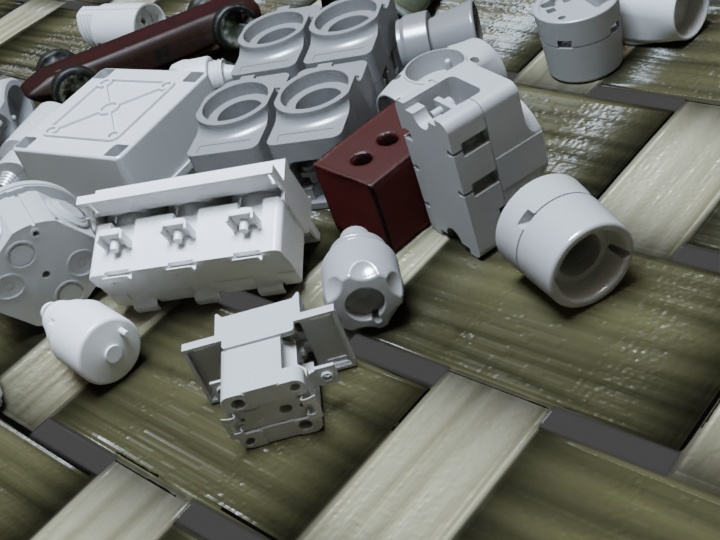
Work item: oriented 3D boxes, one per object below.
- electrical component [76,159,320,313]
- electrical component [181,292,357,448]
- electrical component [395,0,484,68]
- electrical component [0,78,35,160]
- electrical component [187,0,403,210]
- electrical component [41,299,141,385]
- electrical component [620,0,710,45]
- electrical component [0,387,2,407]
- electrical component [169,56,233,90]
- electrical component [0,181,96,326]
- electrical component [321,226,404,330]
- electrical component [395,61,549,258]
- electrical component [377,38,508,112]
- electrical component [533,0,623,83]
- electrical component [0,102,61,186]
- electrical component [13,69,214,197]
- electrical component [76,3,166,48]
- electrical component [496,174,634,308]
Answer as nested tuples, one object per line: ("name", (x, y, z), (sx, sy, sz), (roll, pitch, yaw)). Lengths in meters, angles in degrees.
("electrical component", (-0.094, -0.018, 0.630), (0.121, 0.078, 0.063), (-8, 60, 16))
("electrical component", (-0.045, 0.052, 0.541), (0.081, 0.042, 0.063), (-16, 39, 7))
("electrical component", (0.057, -0.162, 0.759), (0.055, 0.045, 0.045), (-10, 38, 15))
("electrical component", (-0.309, -0.094, 0.835), (0.074, 0.052, 0.138), (-10, 38, 13))
("electrical component", (-0.037, -0.120, 0.736), (0.105, 0.060, 0.186), (-5, 39, 19))
("electrical component", (-0.158, 0.036, 0.613), (0.040, 0.040, 0.078), (-41, 41, -25))
("electrical component", (0.201, -0.191, 0.730), (0.079, 0.044, 0.077), (-41, 42, -25))
("electrical component", (-0.276, 0.059, 0.625), (0.109, 0.056, 0.108), (-29, 38, -12))
("electrical component", (-0.114, -0.148, 0.828), (0.061, 0.035, 0.035), (-9, 38, 11))
("electrical component", (-0.199, -0.010, 0.658), (0.080, 0.080, 0.051), (-30, 44, -14))
("electrical component", (0.000, 0.000, 0.583), (0.043, 0.043, 0.062), (-16, 36, 5))
("electrical component", (0.065, -0.063, 0.593), (0.056, 0.089, 0.050), (-32, 38, -16))
("electrical component", (0.064, -0.107, 0.687), (0.077, 0.044, 0.079), (-34, 39, -18))
("electrical component", (0.145, -0.156, 0.709), (0.055, 0.047, 0.055), (-13, 38, 10))
("electrical component", (-0.244, -0.085, 0.800), (0.043, 0.043, 0.081), (1, 42, 26))
("electrical component", (-0.167, -0.092, 0.764), (0.109, 0.056, 0.108), (8, 45, 32))
("electrical component", (-0.214, -0.212, 0.947), (0.081, 0.043, 0.043), (7, 45, 31))
("electrical component", (0.104, -0.014, 0.545), (0.055, 0.055, 0.047), (-28, 41, -10))
